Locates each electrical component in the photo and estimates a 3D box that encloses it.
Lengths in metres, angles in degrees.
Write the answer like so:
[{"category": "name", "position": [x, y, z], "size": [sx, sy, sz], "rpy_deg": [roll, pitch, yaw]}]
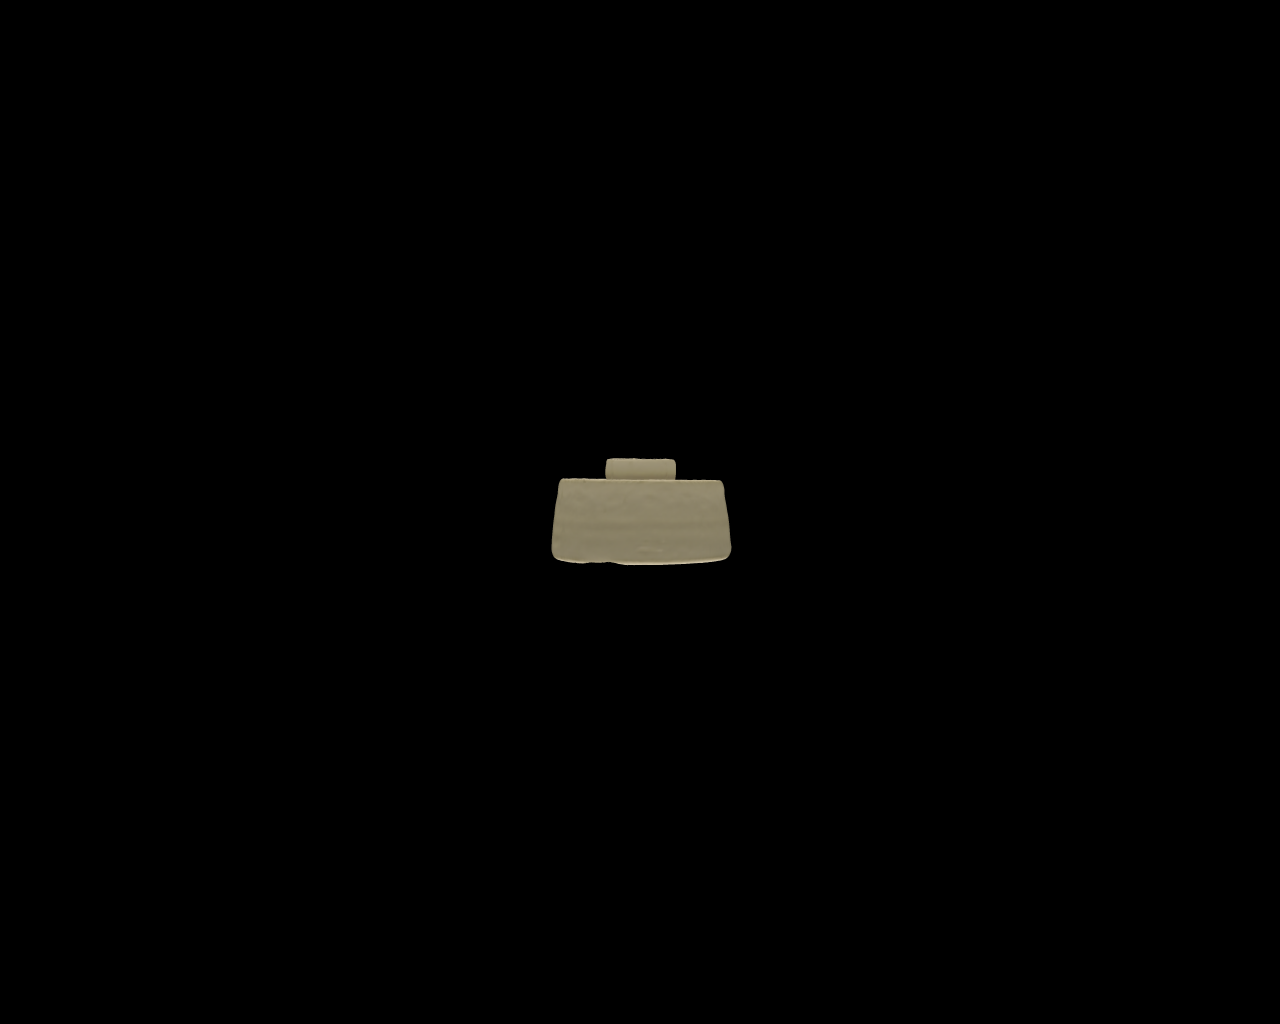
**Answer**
[{"category": "electrical component", "position": [0.001, -0.003, 0.650], "size": [0.108, 0.060, 0.108], "rpy_deg": [0, 2, 0]}]
